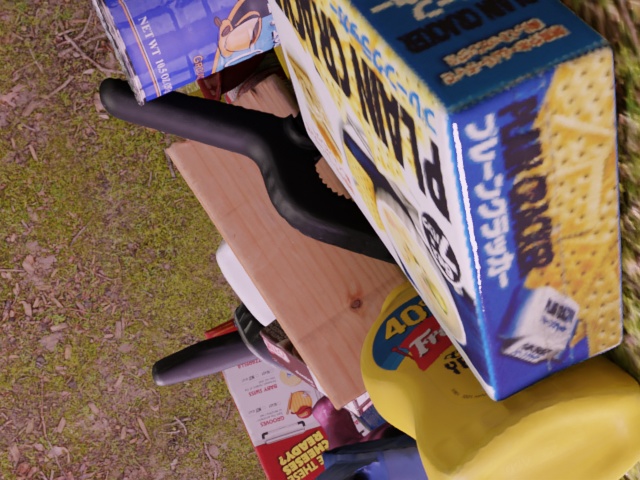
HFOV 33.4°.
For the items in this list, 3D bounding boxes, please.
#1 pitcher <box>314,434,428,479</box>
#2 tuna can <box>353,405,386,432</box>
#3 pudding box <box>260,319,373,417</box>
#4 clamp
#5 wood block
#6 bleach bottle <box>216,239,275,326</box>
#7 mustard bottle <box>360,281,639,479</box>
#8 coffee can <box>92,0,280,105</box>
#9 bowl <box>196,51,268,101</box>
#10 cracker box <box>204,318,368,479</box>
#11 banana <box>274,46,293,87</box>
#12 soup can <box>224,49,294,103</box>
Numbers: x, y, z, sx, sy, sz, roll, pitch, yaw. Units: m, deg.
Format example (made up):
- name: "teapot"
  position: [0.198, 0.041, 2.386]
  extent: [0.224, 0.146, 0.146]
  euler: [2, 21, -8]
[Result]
- name: "pitcher"
  position: [0.074, 0.220, 0.566]
  extent: [0.145, 0.149, 0.243]
  euler: [68, -166, -81]
- name: "tuna can"
  position: [0.066, 0.175, 1.042]
  extent: [0.086, 0.034, 0.086]
  euler: [43, -179, -1]
- name: "pudding box"
  position: [0.021, 0.078, 0.842]
  extent: [0.114, 0.090, 0.039]
  euler: [30, 151, 43]
- name: "clamp"
  position: [-0.002, -0.072, 0.634]
  extent: [0.210, 0.164, 0.036]
  euler: [40, 157, 12]
- name: "wood block"
  position: [-0.005, 0.001, 0.732]
  extent: [0.206, 0.091, 0.090]
  euler: [57, -174, 4]
- name: "bleach bottle"
  position: [-0.038, -0.002, 1.071]
  extent: [0.102, 0.068, 0.250]
  euler: [53, -167, -9]
- name: "mustard bottle"
  position: [0.072, 0.063, 0.527]
  extent: [0.192, 0.096, 0.058]
  euler: [-131, 18, -67]
- name: "coffee can"
  position: [-0.054, -0.147, 0.579]
  extent: [0.103, 0.140, 0.103]
  euler: [156, 90, -83]
- name: "bowl"
  position: [-0.072, -0.183, 0.790]
  extent: [0.162, 0.055, 0.162]
  euler: [166, 90, -77]
- name: "cracker box"
  position: [-0.010, 0.166, 1.166]
  extent: [0.072, 0.164, 0.214]
  euler: [77, 168, -66]
- name: "banana"
  position: [0.001, -0.110, 0.708]
  extent: [0.069, 0.037, 0.198]
  euler: [85, 160, -69]
- name: "soup can"
  position: [-0.026, -0.094, 0.834]
  extent: [0.068, 0.068, 0.102]
  euler: [75, 168, -52]
